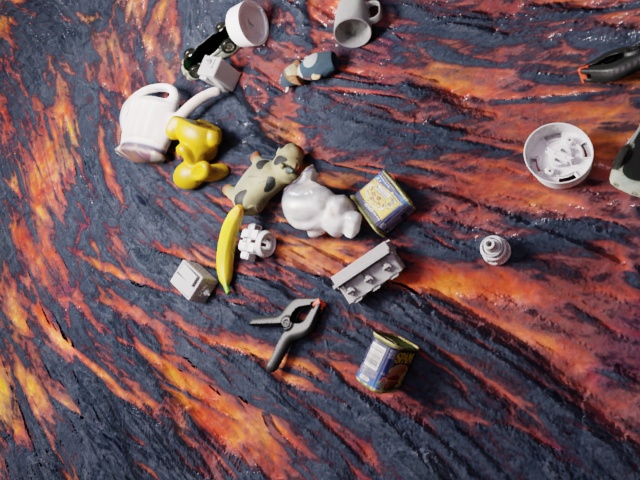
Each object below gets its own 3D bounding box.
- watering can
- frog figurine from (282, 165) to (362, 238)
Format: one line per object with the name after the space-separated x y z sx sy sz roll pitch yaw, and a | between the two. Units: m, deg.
-0.411 -0.305 1.336 0.348 0.103 0.226 7 79 32 | watering can
0.003 -0.050 0.998 0.124 0.134 0.162 -22 60 -28 | frog figurine
